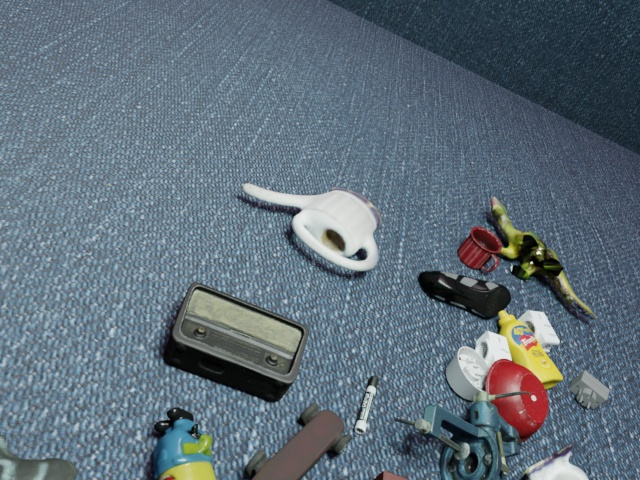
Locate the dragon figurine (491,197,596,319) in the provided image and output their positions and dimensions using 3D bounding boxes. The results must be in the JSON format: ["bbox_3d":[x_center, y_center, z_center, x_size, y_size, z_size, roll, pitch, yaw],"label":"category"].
[{"bbox_3d":[0.632,0.038,1.487,0.412,0.120,0.246,47,33,9],"label":"dragon figurine"}]

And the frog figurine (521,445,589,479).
[{"bbox_3d":[0.425,0.458,0.877,0.137,0.120,0.163,3,43,-37],"label":"frog figurine"}]

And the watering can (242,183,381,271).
[{"bbox_3d":[0.004,-0.061,1.211,0.349,0.102,0.228,37,39,11],"label":"watering can"}]
